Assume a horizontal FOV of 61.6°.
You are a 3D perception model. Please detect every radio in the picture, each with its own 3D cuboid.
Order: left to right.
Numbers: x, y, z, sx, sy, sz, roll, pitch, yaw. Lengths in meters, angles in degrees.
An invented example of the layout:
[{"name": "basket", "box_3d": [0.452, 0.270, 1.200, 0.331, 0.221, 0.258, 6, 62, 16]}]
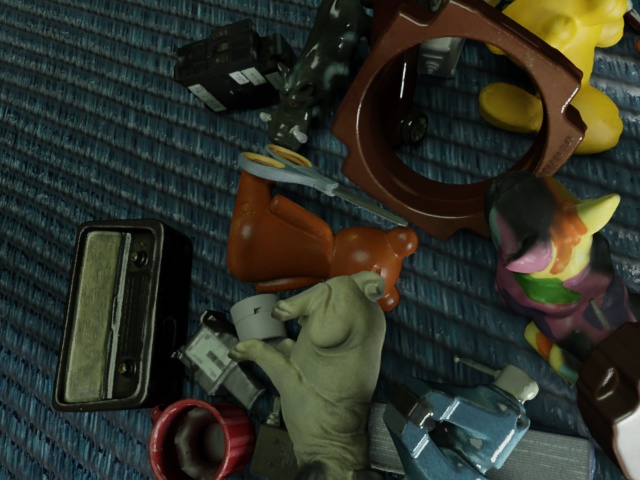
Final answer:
[{"name": "radio", "box_3d": [-0.235, 0.091, 0.654, 0.131, 0.073, 0.229, -4, 74, 17]}]

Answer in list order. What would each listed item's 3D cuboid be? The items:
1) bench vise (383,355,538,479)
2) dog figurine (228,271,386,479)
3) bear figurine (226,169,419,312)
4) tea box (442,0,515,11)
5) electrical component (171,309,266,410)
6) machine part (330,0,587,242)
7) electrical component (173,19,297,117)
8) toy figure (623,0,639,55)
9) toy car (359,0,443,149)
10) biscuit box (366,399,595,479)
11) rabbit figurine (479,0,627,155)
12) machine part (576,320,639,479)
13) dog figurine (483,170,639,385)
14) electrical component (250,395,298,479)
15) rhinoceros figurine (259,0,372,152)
[{"name": "bench vise", "box_3d": [0.134, 0.221, 0.411, 0.240, 0.129, 0.223, 39, 71, -1]}, {"name": "dog figurine", "box_3d": [0.028, 0.144, 0.490, 0.172, 0.121, 0.191, -47, 61, 27]}, {"name": "bear figurine", "box_3d": [-0.001, 0.001, 0.595, 0.196, 0.120, 0.132, 5, 31, -6]}, {"name": "tea box", "box_3d": [0.208, -0.292, 0.563, 0.170, 0.098, 0.068, -8, 69, -21]}, {"name": "electrical component", "box_3d": [-0.104, 0.141, 0.612, 0.119, 0.047, 0.075, 33, 87, 22]}, {"name": "machine part", "box_3d": [0.129, -0.116, 0.522, 0.201, 0.087, 0.201, 34, 124, 1]}, {"name": "electrical component", "box_3d": [-0.098, -0.212, 0.673, 0.134, 0.114, 0.058, -9, 77, 15]}, {"name": "toy figure", "box_3d": [0.352, -0.222, 0.560, 0.064, 0.057, 0.154, -19, 71, 19]}, {"name": "toy car", "box_3d": [0.084, -0.200, 0.592, 0.089, 0.053, 0.201, 25, 125, 36]}, {"name": "biscuit box", "box_3d": [0.146, 0.198, 0.508, 0.203, 0.059, 0.063, 5, 77, 20]}, {"name": "rabbit figurine", "box_3d": [0.245, -0.166, 0.553, 0.162, 0.122, 0.173, -18, 89, 16]}, {"name": "machine part", "box_3d": [0.298, 0.124, 0.427, 0.179, 0.179, 0.056, -30, 26, 8]}, {"name": "dog figurine", "box_3d": [0.210, 0.036, 0.448, 0.108, 0.219, 0.192, -34, 67, 10]}, {"name": "electrical component", "box_3d": [-0.035, 0.225, 0.568, 0.078, 0.045, 0.102, 15, 80, 20]}, {"name": "rhinoceros figurine", "box_3d": [0.000, -0.193, 0.636, 0.073, 0.112, 0.190, 34, 107, 18]}]
